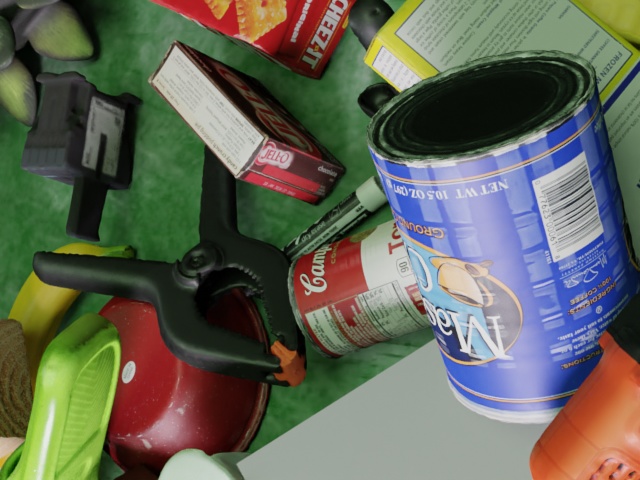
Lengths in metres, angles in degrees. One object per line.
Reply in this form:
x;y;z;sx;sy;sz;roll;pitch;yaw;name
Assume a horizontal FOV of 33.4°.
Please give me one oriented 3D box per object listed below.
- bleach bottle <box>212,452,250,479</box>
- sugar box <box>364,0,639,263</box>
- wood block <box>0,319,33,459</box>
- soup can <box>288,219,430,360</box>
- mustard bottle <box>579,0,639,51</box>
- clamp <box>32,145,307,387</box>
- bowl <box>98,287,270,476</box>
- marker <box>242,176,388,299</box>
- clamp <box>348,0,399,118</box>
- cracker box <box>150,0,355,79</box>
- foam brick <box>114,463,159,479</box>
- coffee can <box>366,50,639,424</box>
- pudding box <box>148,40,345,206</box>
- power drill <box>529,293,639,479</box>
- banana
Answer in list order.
-0.071;0.265;0.661;0.103;0.068;0.251;26;96;33;bleach bottle
0.120;-0.075;0.561;0.176;0.048;0.093;42;78;-1;sugar box
-0.304;0.135;0.790;0.206;0.090;0.090;-32;63;39;wood block
0.041;0.025;0.636;0.102;0.068;0.068;-22;69;27;soup can
0.184;-0.202;0.601;0.096;0.058;0.191;22;92;39;mustard bottle
-0.071;0.014;0.693;0.210;0.036;0.164;34;71;34;clamp
-0.114;0.090;0.729;0.162;0.055;0.162;-7;76;31;bowl
-0.005;0.001;0.700;0.121;0.020;0.020;-38;62;20;marker
0.072;-0.064;0.614;0.039;0.120;0.172;-42;63;-4;clamp
-0.100;-0.186;0.684;0.164;0.213;0.072;34;100;33;cracker box
-0.120;0.198;0.693;0.053;0.051;0.078;29;127;33;foam brick
0.090;-0.002;0.492;0.103;0.102;0.140;-3;122;32;coffee can
-0.048;-0.076;0.702;0.114;0.089;0.039;45;105;31;pudding box
0.208;0.073;0.459;0.184;0.187;0.057;-53;16;12;power drill
-0.211;0.079;0.803;0.070;0.037;0.198;29;96;35;banana
